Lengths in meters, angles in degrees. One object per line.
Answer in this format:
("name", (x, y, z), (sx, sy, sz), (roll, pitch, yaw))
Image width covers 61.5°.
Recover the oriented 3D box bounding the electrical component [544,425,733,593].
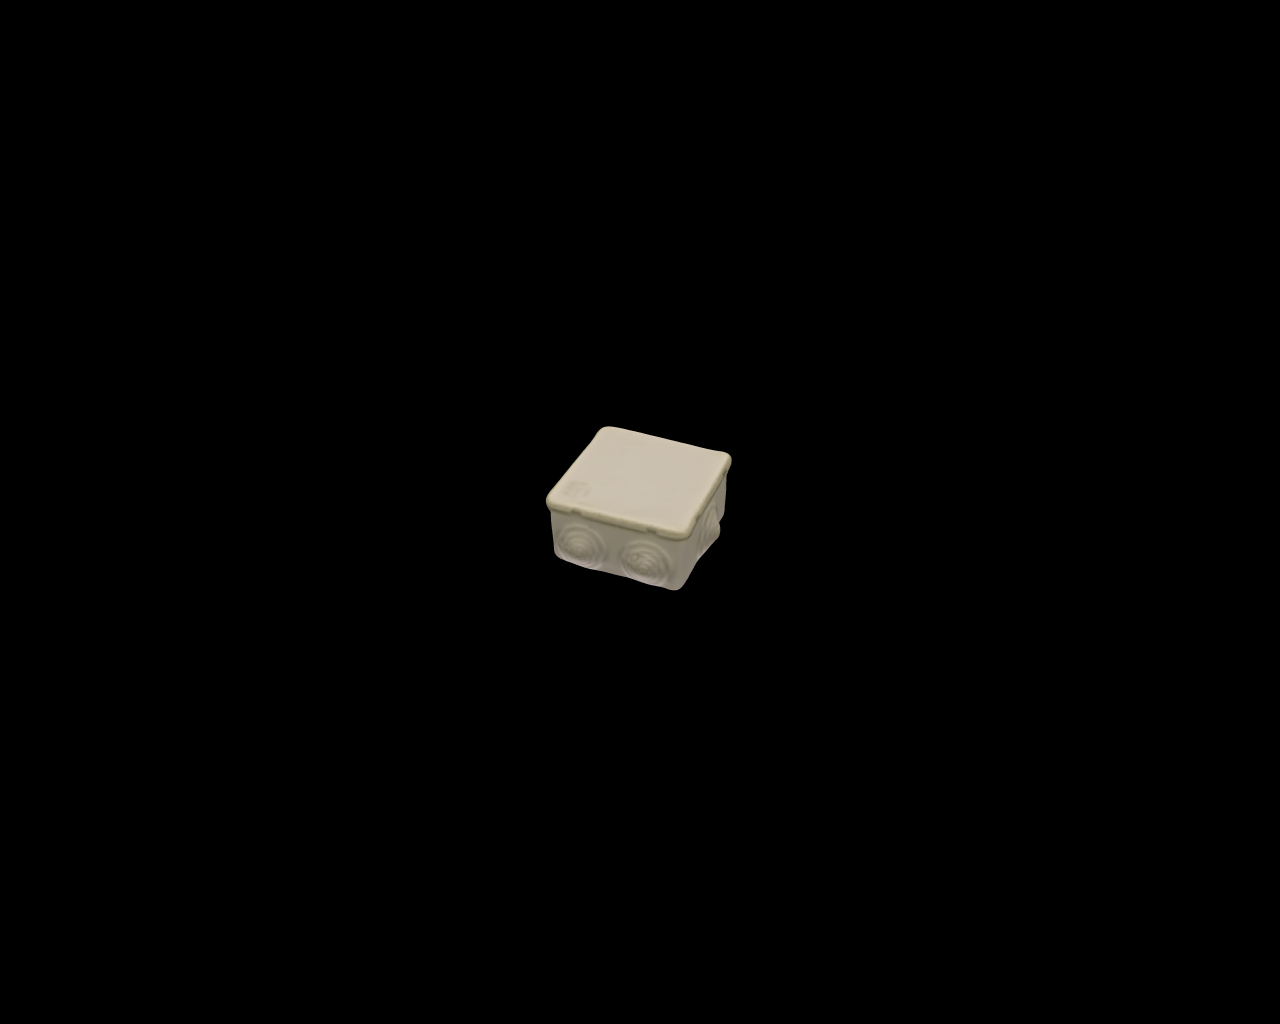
("electrical component", (0.001, -0.003, 0.650), (0.100, 0.048, 0.100), (14, 40, 17))
